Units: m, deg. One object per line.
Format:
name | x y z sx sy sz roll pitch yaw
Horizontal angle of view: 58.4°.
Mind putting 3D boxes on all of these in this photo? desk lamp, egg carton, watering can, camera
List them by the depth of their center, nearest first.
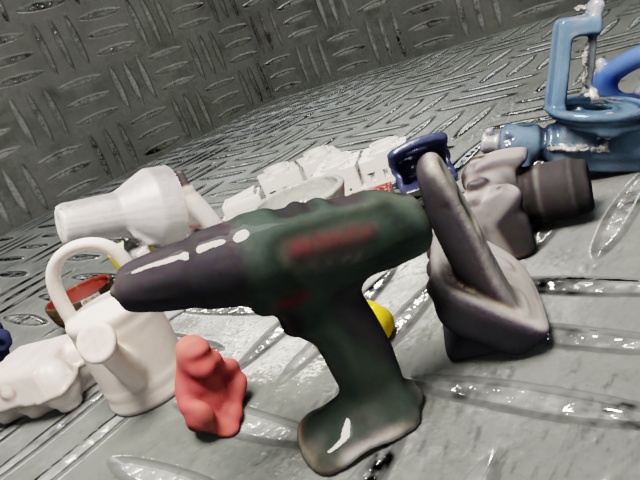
watering can | -0.222 0.088 0.627 0.101 0.194 0.172 -32 22 -26
camera | 0.236 -0.053 0.659 0.136 0.101 0.143 -10 22 29
egg carton | -0.354 0.176 0.723 0.150 0.069 0.107 -15 20 18
desk lamp | -0.274 0.018 0.840 0.204 0.214 0.117 -34 23 -30

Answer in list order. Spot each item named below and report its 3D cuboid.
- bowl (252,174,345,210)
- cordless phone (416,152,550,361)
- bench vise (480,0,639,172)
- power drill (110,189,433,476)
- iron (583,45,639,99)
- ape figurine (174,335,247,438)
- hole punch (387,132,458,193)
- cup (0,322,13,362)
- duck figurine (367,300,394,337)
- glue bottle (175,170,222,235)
bowl | -0.027 -0.043 0.950 0.167 0.075 0.167 -19 19 7
cordless phone | 0.131 -0.002 0.507 0.094 0.185 0.147 -17 20 14
bench vise | 0.303 -0.167 0.711 0.207 0.220 0.121 -20 20 4
power drill | -0.008 0.066 0.437 0.230 0.209 0.075 -26 20 -12
iron | 0.443 -0.202 0.774 0.257 0.142 0.119 1 29 47
ape figurine | -0.110 0.133 0.545 0.075 0.092 0.078 0 29 46
hole punch | 0.165 -0.136 0.968 0.108 0.091 0.101 -20 19 5
cup | -0.469 0.172 0.815 0.117 0.095 0.092 -15 21 19
duck figurine | 0.022 0.066 0.592 0.104 0.086 0.078 -1 28 45
glue bottle | -0.207 -0.040 0.984 0.077 0.173 0.037 -6 25 38
